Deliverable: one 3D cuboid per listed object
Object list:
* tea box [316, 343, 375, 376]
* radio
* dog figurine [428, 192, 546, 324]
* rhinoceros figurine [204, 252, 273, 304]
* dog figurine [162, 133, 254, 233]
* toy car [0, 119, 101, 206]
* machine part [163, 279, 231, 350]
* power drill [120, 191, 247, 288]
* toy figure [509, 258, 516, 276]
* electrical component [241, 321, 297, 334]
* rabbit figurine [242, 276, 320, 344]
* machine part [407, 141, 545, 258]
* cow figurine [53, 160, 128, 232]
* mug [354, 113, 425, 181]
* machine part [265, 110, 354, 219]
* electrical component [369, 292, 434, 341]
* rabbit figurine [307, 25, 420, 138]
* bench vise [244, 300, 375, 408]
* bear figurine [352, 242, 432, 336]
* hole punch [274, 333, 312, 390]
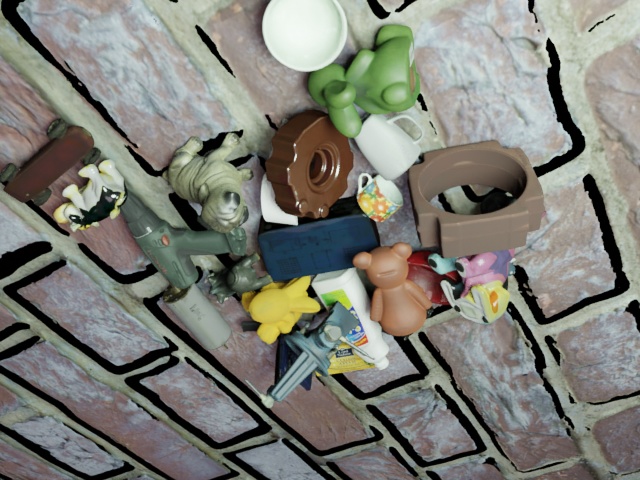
[{"bbox_3d":[0.061,0.255,1.264,0.170,0.068,0.098,-12,129,12],"label":"tea box"},{"bbox_3d":[-0.002,-0.003,1.049,0.230,0.073,0.130,-11,128,8],"label":"radio"},{"bbox_3d":[0.322,0.024,0.979,0.219,0.108,0.191,-35,104,-19],"label":"dog figurine"},{"bbox_3d":[-0.171,0.084,1.087,0.073,0.112,0.190,59,153,-6],"label":"rhinoceros figurine"},{"bbox_3d":[-0.202,-0.081,0.910,0.172,0.191,0.121,-19,127,18],"label":"dog figurine"},{"bbox_3d":[-0.483,-0.136,0.958,0.202,0.053,0.089,-32,132,20],"label":"toy car"},{"bbox_3d":[-0.269,0.164,1.187,0.079,0.079,0.243,-18,127,15],"label":"machine part"},{"bbox_3d":[-0.259,-0.014,1.037,0.207,0.086,0.231,-15,121,7],"label":"power drill"},{"bbox_3d":[0.327,0.035,1.083,0.154,0.058,0.064,20,140,-20],"label":"toy figure"},{"bbox_3d":[-0.115,0.183,1.219,0.119,0.048,0.074,-6,128,6],"label":"electrical component"},{"bbox_3d":[-0.083,0.138,1.094,0.162,0.122,0.173,-19,168,7],"label":"rabbit figurine"},{"bbox_3d":[0.255,-0.070,0.903,0.201,0.201,0.087,-9,132,8],"label":"machine part"},{"bbox_3d":[-0.417,-0.063,0.984,0.167,0.068,0.098,-38,88,31],"label":"cow figurine"},{"bbox_3d":[0.114,-0.170,0.904,0.107,0.081,0.109,40,126,-17],"label":"mug"},{"bbox_3d":[-0.012,-0.124,0.891,0.056,0.179,0.179,18,140,36],"label":"machine part"},{"bbox_3d":[0.165,0.154,1.186,0.134,0.058,0.114,21,125,-16],"label":"electrical component"},{"bbox_3d":[0.059,-0.230,0.825,0.170,0.159,0.121,-1,141,21],"label":"rabbit figurine"},{"bbox_3d":[-0.025,0.236,1.069,0.129,0.240,0.224,47,162,-9],"label":"bench vise"},{"bbox_3d":[0.133,0.081,1.020,0.120,0.132,0.195,-20,112,7],"label":"bear figurine"},{"bbox_3d":[-0.059,0.284,1.254,0.092,0.142,0.115,6,143,-2],"label":"hole punch"}]
